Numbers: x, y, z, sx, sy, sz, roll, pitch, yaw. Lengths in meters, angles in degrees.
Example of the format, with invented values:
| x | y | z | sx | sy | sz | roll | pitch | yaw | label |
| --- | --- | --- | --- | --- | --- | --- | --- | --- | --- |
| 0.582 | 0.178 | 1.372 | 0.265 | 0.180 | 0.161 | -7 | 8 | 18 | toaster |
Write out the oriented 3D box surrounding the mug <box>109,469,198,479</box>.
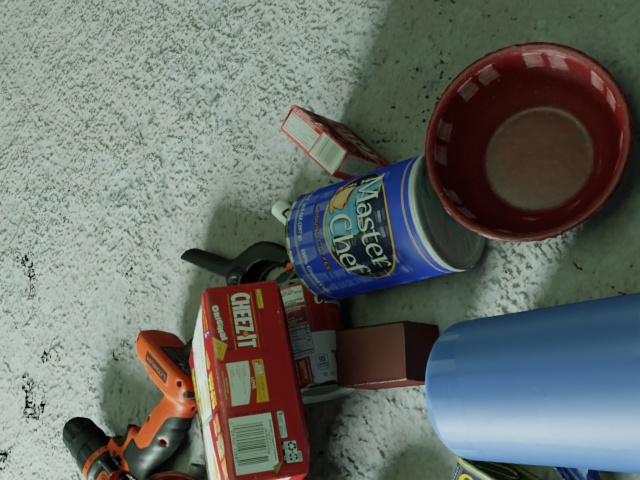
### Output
| x | y | z | sx | sy | sz | roll | pitch | yaw | label |
| --- | --- | --- | --- | --- | --- | --- | --- | --- | --- |
| -0.153 | 0.260 | 0.997 | 0.093 | 0.081 | 0.117 | -43 | 86 | 0 | mug |

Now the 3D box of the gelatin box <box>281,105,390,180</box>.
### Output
| x | y | z | sx | sy | sz | roll | pitch | yaw | label |
| --- | --- | --- | --- | --- | --- | --- | --- | --- | --- |
| 0.016 | -0.085 | 0.982 | 0.089 | 0.073 | 0.030 | 45 | 110 | 38 | gelatin box |

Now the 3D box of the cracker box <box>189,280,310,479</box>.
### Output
| x | y | z | sx | sy | sz | roll | pitch | yaw | label |
| --- | --- | --- | --- | --- | --- | --- | --- | --- | --- |
| -0.066 | 0.149 | 0.938 | 0.214 | 0.072 | 0.164 | 112 | 150 | -66 | cracker box |

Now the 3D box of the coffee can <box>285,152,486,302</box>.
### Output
| x | y | z | sx | sy | sz | roll | pitch | yaw | label |
| --- | --- | --- | --- | --- | --- | --- | --- | --- | --- |
| 0.055 | -0.010 | 0.912 | 0.141 | 0.102 | 0.103 | -16 | 71 | 38 | coffee can |

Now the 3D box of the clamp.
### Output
| x | y | z | sx | sy | sz | roll | pitch | yaw | label |
| --- | --- | --- | --- | --- | --- | --- | --- | --- | --- |
| -0.079 | 0.057 | 1.060 | 0.172 | 0.039 | 0.120 | -11 | 75 | 40 | clamp |

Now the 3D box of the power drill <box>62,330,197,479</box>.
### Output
| x | y | z | sx | sy | sz | roll | pitch | yaw | label |
| --- | --- | --- | --- | --- | --- | --- | --- | --- | --- |
| -0.191 | 0.191 | 1.122 | 0.185 | 0.057 | 0.188 | 37 | 109 | 36 | power drill |

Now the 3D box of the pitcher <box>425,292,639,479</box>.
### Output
| x | y | z | sx | sy | sz | roll | pitch | yaw | label |
| --- | --- | --- | --- | --- | --- | --- | --- | --- | --- |
| 0.200 | 0.113 | 0.752 | 0.243 | 0.144 | 0.149 | -11 | 49 | 43 | pitcher |

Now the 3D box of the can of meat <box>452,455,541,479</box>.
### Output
| x | y | z | sx | sy | sz | roll | pitch | yaw | label |
| --- | --- | --- | --- | --- | --- | --- | --- | --- | --- |
| 0.139 | 0.222 | 0.824 | 0.102 | 0.057 | 0.084 | 27 | 102 | 42 | can of meat |

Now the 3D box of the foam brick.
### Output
| x | y | z | sx | sy | sz | roll | pitch | yaw | label |
| --- | --- | --- | --- | --- | --- | --- | --- | --- | --- |
| 0.059 | 0.100 | 0.921 | 0.078 | 0.052 | 0.051 | -12 | 73 | 39 | foam brick |

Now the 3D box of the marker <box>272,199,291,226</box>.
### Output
| x | y | z | sx | sy | sz | roll | pitch | yaw | label |
| --- | --- | --- | --- | --- | --- | --- | --- | --- | --- |
| -0.007 | 0.001 | 1.021 | 0.121 | 0.020 | 0.020 | 45 | 111 | 37 | marker |

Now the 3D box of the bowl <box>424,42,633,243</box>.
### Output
| x | y | z | sx | sy | sz | roll | pitch | yaw | label |
| --- | --- | --- | --- | --- | --- | --- | --- | --- | --- |
| 0.167 | -0.071 | 0.842 | 0.162 | 0.055 | 0.162 | -6 | 75 | 22 | bowl |

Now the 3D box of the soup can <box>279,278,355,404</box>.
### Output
| x | y | z | sx | sy | sz | roll | pitch | yaw | label |
| --- | --- | --- | --- | --- | --- | --- | --- | --- | --- |
| -0.009 | 0.092 | 0.972 | 0.069 | 0.068 | 0.102 | -26 | 66 | 35 | soup can |
